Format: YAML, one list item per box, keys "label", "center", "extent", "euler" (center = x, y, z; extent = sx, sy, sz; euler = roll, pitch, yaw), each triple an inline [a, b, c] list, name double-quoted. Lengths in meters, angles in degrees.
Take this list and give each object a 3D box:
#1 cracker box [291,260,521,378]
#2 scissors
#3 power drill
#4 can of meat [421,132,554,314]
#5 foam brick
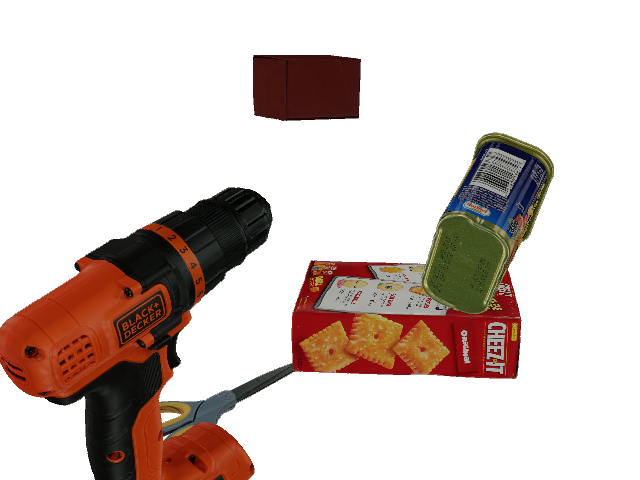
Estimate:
- label: "cracker box"
  center: [0.086, 0.078, 1.072]
  extent: [0.214, 0.072, 0.164]
  euler: [2, 16, 5]
- label: "scissors"
  center: [-0.086, 0.162, 0.993]
  extent: [0.201, 0.016, 0.096]
  euler: [-11, 33, -30]
- label: "power drill"
  center: [-0.089, 0.078, 0.623]
  extent: [0.057, 0.188, 0.184]
  euler: [21, 42, 38]
- label: "can of meat"
  center: [0.114, -0.009, 0.742]
  extent: [0.057, 0.083, 0.102]
  euler: [25, -37, 12]
- label: "foam brick"
  center: [-0.011, -0.129, 0.899]
  extent: [0.078, 0.051, 0.053]
  euler: [-6, 16, -34]
